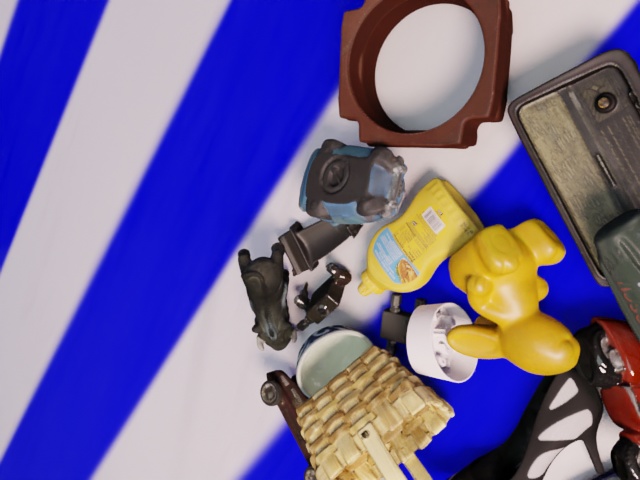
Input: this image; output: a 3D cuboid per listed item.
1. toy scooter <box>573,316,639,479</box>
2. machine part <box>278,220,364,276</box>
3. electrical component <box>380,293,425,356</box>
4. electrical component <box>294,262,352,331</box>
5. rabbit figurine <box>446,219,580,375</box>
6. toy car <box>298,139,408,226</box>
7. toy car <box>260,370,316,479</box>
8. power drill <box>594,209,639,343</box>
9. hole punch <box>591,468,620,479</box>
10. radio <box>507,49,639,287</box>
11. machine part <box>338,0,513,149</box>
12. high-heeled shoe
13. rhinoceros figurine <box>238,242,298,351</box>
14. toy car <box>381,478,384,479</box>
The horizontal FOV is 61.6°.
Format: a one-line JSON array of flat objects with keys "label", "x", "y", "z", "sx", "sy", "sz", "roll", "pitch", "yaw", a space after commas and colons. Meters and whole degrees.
[{"label": "toy scooter", "x": 0.365, "y": 0.165, "z": 0.582, "sx": 0.135, "sy": 0.075, "sz": 0.184, "roll": -12, "pitch": 72, "yaw": -1}, {"label": "machine part", "x": -0.002, "y": -0.002, "z": 0.801, "sx": 0.139, "sy": 0.039, "sz": 0.084, "roll": -27, "pitch": 78, "yaw": 32}, {"label": "electrical component", "x": 0.118, "y": 0.123, "z": 0.756, "sx": 0.063, "sy": 0.021, "sz": 0.094, "roll": 12, "pitch": 102, "yaw": 28}, {"label": "electrical component", "x": 0.001, "y": 0.080, "z": 0.796, "sx": 0.045, "sy": 0.078, "sz": 0.102, "roll": 41, "pitch": 123, "yaw": -7}, {"label": "rabbit figurine", "x": 0.220, "y": 0.082, "z": 0.626, "sx": 0.162, "sy": 0.122, "sz": 0.173, "roll": -47, "pitch": 63, "yaw": 39}, {"label": "toy car", "x": 0.057, "y": -0.069, "z": 0.712, "sx": 0.162, "sy": 0.103, "sz": 0.109, "roll": 7, "pitch": 83, "yaw": 42}, {"label": "toy car", "x": -0.017, "y": 0.278, "z": 0.803, "sx": 0.053, "sy": 0.089, "sz": 0.202, "roll": -45, "pitch": 61, "yaw": 25}, {"label": "power drill", "x": 0.377, "y": 0.053, "z": 0.473, "sx": 0.232, "sy": 0.086, "sz": 0.207, "roll": 55, "pitch": 147, "yaw": 6}, {"label": "hole punch", "x": 0.368, "y": 0.325, "z": 0.613, "sx": 0.115, "sy": 0.092, "sz": 0.142, "roll": 38, "pitch": 115, "yaw": -14}, {"label": "radio", "x": 0.318, "y": -0.078, "z": 0.582, "sx": 0.131, "sy": 0.073, "sz": 0.229, "roll": -29, "pitch": 84, "yaw": 31}, {"label": "machine part", "x": 0.129, "y": -0.215, "z": 0.669, "sx": 0.202, "sy": 0.087, "sz": 0.200, "roll": 7, "pitch": 100, "yaw": 31}, {"label": "high-heeled shoe", "x": 0.230, "y": 0.249, "z": 0.669, "sx": 0.249, "sy": 0.086, "sz": 0.145, "roll": -24, "pitch": 93, "yaw": 19}, {"label": "rhinoceros figurine", "x": -0.073, "y": 0.091, "z": 0.805, "sx": 0.190, "sy": 0.073, "sz": 0.112, "roll": 84, "pitch": 171, "yaw": -45}, {"label": "toy car", "x": 0.050, "y": 0.402, "z": 0.816, "sx": 0.073, "sy": 0.056, "sz": 0.201, "roll": 50, "pitch": 118, "yaw": 8}]
